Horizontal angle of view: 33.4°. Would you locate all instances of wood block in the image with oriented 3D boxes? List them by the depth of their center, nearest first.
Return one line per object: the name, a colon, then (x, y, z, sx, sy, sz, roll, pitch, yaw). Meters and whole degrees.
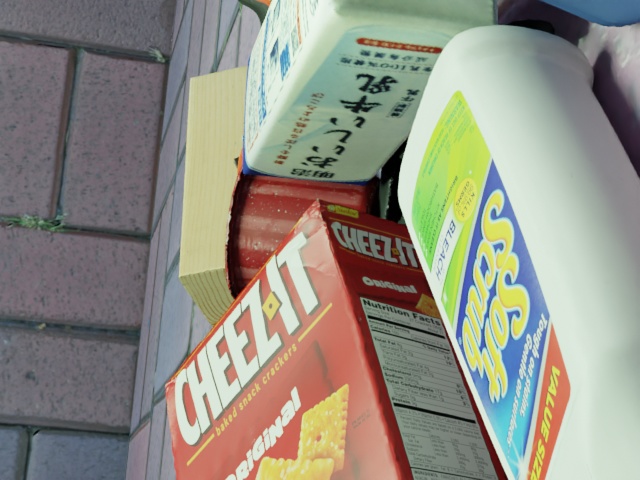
wood block: (-0.056, -0.040, 0.883, 0.090, 0.091, 0.206, 65, -162, -53)

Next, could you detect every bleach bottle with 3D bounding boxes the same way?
bleach bottle: (0.088, 0.031, 0.357, 0.251, 0.068, 0.103, -103, 24, -51)

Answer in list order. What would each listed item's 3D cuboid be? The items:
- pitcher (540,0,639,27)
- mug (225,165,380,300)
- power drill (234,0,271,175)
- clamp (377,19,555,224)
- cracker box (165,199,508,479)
pitcher: (0.018, -0.168, 0.361, 0.149, 0.242, 0.145, 162, 117, -69)
mug: (-0.004, 0.001, 0.664, 0.117, 0.081, 0.093, 67, -148, -68)
power drill: (0.001, -0.107, 0.699, 0.185, 0.057, 0.188, 31, 129, 43)
clamp: (0.063, -0.055, 0.557, 0.164, 0.036, 0.210, -106, 25, -60)
cracker box: (0.000, 0.113, 0.503, 0.164, 0.072, 0.214, -49, 39, 32)
